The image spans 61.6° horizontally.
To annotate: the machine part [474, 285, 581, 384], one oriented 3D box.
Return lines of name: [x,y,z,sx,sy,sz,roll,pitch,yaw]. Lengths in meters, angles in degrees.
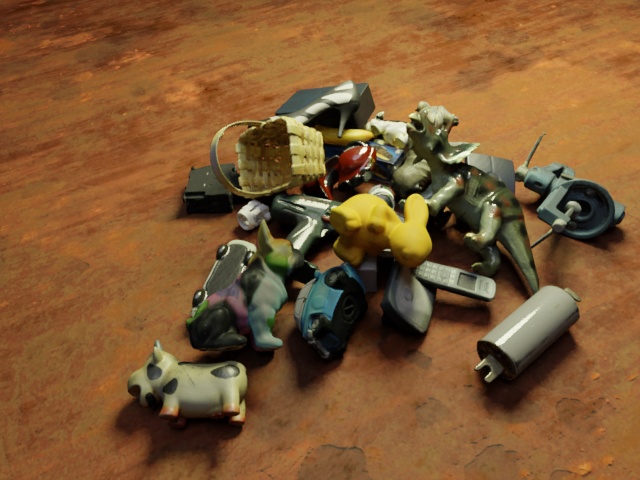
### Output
machine part: [0.338,0.147,0.871,0.243,0.079,0.079,-33,51,-23]

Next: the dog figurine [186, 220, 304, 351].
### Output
dog figurine: [-0.123,0.078,0.909,0.192,0.108,0.219,2,72,-6]

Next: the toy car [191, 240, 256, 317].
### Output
toy car: [-0.177,0.079,1.013,0.074,0.056,0.202,12,49,8]

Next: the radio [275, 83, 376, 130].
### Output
radio: [0.015,-0.325,1.342,0.230,0.073,0.131,4,42,31]

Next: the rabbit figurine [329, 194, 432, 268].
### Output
rabbit figurine: [0.123,-0.007,0.925,0.162,0.121,0.173,-26,37,-33]

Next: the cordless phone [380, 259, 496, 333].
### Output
cordless phone: [0.206,0.101,0.931,0.184,0.088,0.146,13,48,13]

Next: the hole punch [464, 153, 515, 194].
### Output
hole punch: [0.341,-0.112,1.106,0.142,0.092,0.116,10,46,-10]

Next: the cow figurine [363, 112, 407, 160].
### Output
cow figurine: [0.171,-0.264,1.304,0.098,0.068,0.168,-35,52,-25]

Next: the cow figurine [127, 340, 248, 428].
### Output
cow figurine: [-0.211,0.226,0.850,0.195,0.085,0.127,-3,51,7]

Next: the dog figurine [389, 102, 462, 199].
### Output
dog figurine: [0.209,-0.196,1.169,0.190,0.121,0.172,-30,77,-23]

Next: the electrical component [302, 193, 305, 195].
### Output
electrical component: [-0.041,-0.063,1.161,0.063,0.021,0.094,-16,46,-11]

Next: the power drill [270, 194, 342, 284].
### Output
power drill: [-0.002,-0.003,1.053,0.232,0.086,0.207,19,54,6]

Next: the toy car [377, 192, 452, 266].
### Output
toy car: [0.180,-0.019,1.071,0.089,0.053,0.202,34,61,26]

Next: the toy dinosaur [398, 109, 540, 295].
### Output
toy dinosaur: [0.297,-0.067,1.004,0.405,0.131,0.192,43,77,4]

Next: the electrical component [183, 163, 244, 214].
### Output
electrical component: [-0.233,-0.117,1.213,0.134,0.058,0.115,-4,47,3]

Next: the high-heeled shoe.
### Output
high-heeled shoe: [-0.035,-0.296,1.202,0.249,0.086,0.145,6,75,9]

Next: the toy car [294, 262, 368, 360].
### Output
toy car: [0.009,0.120,0.929,0.103,0.109,0.161,1,53,40]

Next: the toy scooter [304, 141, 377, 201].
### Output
toy scooter: [0.045,-0.129,1.162,0.184,0.075,0.135,-25,45,23]

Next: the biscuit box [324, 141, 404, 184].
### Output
biscuit box: [0.091,-0.194,1.249,0.203,0.059,0.063,19,51,24]

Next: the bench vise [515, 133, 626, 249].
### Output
bench vise: [0.466,-0.077,1.036,0.224,0.128,0.240,41,40,15]
